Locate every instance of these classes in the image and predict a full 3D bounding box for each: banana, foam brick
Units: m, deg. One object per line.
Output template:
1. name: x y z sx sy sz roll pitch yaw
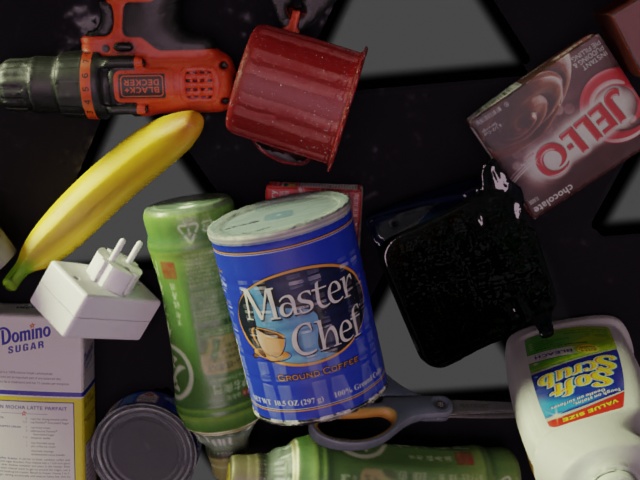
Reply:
1. banana: -0.159 -0.035 0.801 0.198 0.069 0.037 -41 119 12
2. foam brick: 0.230 -0.149 0.744 0.051 0.078 0.053 -29 100 11

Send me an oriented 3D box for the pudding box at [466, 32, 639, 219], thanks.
1. pudding box: 0.177 -0.084 0.782 0.113 0.039 0.090 -34 100 11

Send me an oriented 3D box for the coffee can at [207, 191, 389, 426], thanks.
1. coffee can: -0.014 0.047 0.761 0.103 0.103 0.140 -11 105 6

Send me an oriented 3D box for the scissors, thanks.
1. scissors: 0.079 0.119 0.840 0.201 0.096 0.016 -8 136 -23

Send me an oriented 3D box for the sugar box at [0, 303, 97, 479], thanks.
1. sugar box: -0.229 0.140 0.859 0.093 0.048 0.176 3 99 3

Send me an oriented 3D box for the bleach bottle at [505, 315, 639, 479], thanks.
1. bleach bottle: 0.186 0.121 0.720 0.102 0.250 0.068 -9 102 5

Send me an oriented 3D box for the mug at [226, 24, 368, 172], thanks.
1. mug: -0.020 -0.098 0.771 0.081 0.093 0.117 17 145 -1

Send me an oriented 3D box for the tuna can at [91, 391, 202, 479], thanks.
1. tuna can: -0.139 0.167 0.865 0.086 0.033 0.086 1 103 4

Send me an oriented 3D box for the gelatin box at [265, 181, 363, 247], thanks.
1. gelatin box: -0.005 0.001 0.819 0.073 0.030 0.089 3 103 3

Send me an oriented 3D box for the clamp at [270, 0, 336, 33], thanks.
1. clamp: -0.007 -0.254 0.752 0.164 0.036 0.210 19 106 -9

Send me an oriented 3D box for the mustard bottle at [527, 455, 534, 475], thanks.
1. mustard bottle: 0.215 0.238 0.826 0.058 0.096 0.191 -19 102 7

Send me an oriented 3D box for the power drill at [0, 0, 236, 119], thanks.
1. power drill: -0.155 -0.181 0.774 0.184 0.057 0.188 -1 106 0
